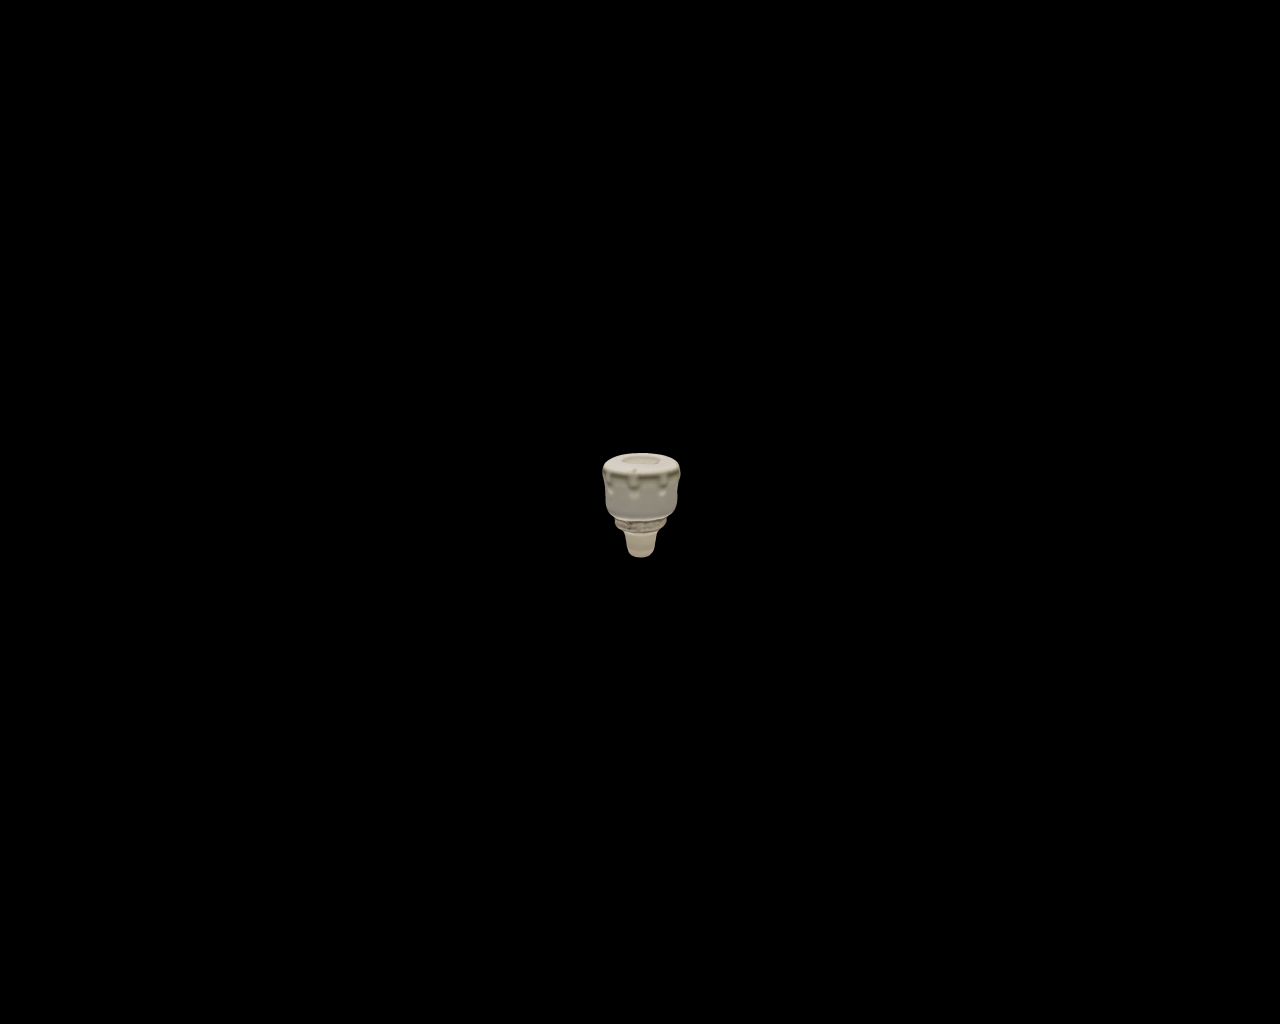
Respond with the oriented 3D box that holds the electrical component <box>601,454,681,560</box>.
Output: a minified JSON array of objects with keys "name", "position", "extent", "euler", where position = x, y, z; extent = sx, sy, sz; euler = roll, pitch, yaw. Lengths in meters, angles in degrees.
[{"name":"electrical component","position":[0.001,-0.003,0.650],"extent":[0.048,0.062,0.048],"euler":[0,14,0]}]
